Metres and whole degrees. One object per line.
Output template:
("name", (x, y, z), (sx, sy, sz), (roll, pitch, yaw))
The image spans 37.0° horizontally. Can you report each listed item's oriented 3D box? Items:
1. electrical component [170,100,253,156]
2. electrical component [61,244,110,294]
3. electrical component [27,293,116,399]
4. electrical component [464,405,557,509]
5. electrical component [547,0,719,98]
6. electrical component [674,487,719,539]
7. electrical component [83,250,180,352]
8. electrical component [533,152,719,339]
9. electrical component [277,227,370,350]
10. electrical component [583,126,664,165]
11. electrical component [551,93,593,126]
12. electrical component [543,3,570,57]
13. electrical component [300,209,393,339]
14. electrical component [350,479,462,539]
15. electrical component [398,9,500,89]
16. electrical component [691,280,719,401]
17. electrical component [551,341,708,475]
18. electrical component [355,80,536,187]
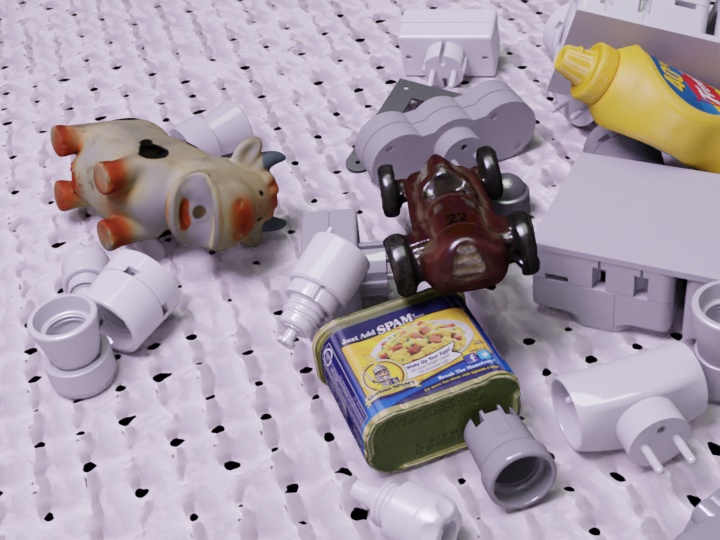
("electrical component", (-0.122, -0.109, 0.885), (0.055, 0.045, 0.045), (-32, 44, -25))
("electrical component", (-0.193, 0.011, 0.760), (0.035, 0.035, 0.061), (-12, 41, -4))
("electrical component", (-0.185, 0.050, 0.694), (0.045, 0.055, 0.045), (-5, 39, 4))
("electrical component", (0.081, 0.102, 0.595), (0.040, 0.040, 0.046), (-16, 33, -9))
("electrical component", (0.243, -0.162, 0.787), (0.186, 0.105, 0.060), (14, 68, 3))
("electrical component", (0.195, 0.139, 0.516), (0.095, 0.053, 0.059), (-25, 42, -19))
("electrical component", (-0.157, 0.022, 0.725), (0.055, 0.055, 0.047), (13, 47, 25))
("electrical component", (0.215, -0.008, 0.687), (0.186, 0.060, 0.105), (13, 44, 24))
("electrical component", (-0.026, 0.013, 0.656), (0.040, 0.040, 0.078), (19, 68, 30))
("electrical component", (0.193, -0.075, 0.780), (0.055, 0.055, 0.047), (-5, 43, 4))
("electrical component", (0.186, -0.141, 0.867), (0.077, 0.044, 0.079), (28, 49, 36))
("electrical component", (0.192, -0.197, 0.929), (0.055, 0.055, 0.047), (-14, 43, -7))
("electrical component", (0.000, 0.000, 0.727), (0.076, 0.047, 0.083), (-5, 38, 3))
("electrical component", (0.022, 0.129, 0.576), (0.061, 0.035, 0.035), (19, 46, 33))
("electrical component", (0.076, -0.186, 0.944), (0.083, 0.047, 0.075), (3, 54, 15))
("electrical component", (0.211, 0.044, 0.620), (0.044, 0.065, 0.044), (-5, 40, 4))
("electrical component", (0.158, 0.082, 0.601), (0.077, 0.043, 0.079), (-15, 39, -8))
("electrical component", (0.073, -0.094, 0.825), (0.138, 0.052, 0.073), (-19, 42, -12))
